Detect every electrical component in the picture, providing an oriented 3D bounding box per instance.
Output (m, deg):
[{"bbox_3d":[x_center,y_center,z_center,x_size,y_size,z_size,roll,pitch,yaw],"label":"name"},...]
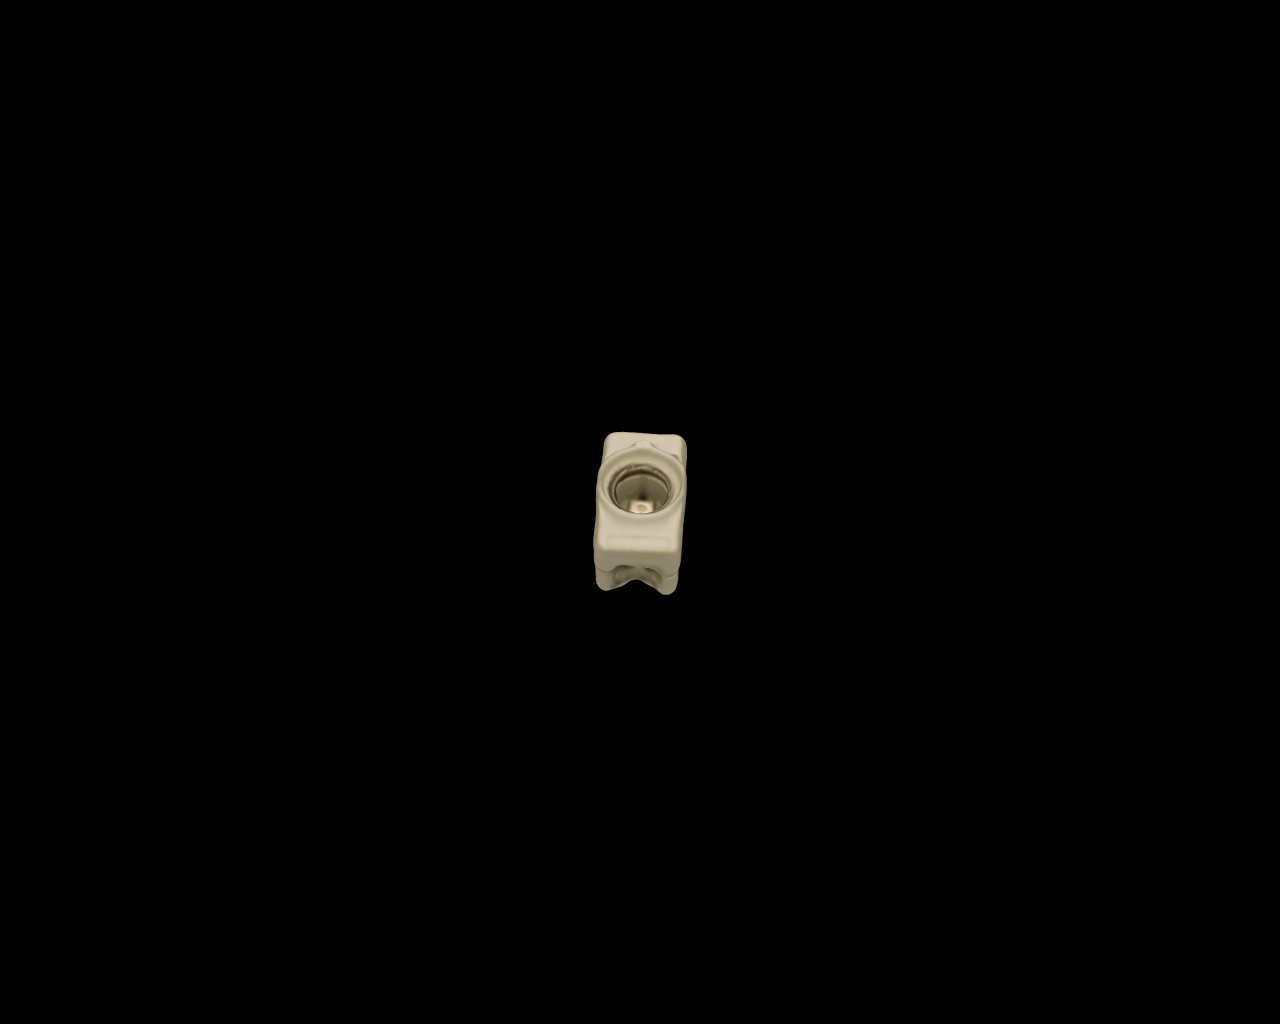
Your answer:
[{"bbox_3d":[0.001,-0.003,0.650,0.050,0.090,0.055,3,-36,2],"label":"electrical component"}]
